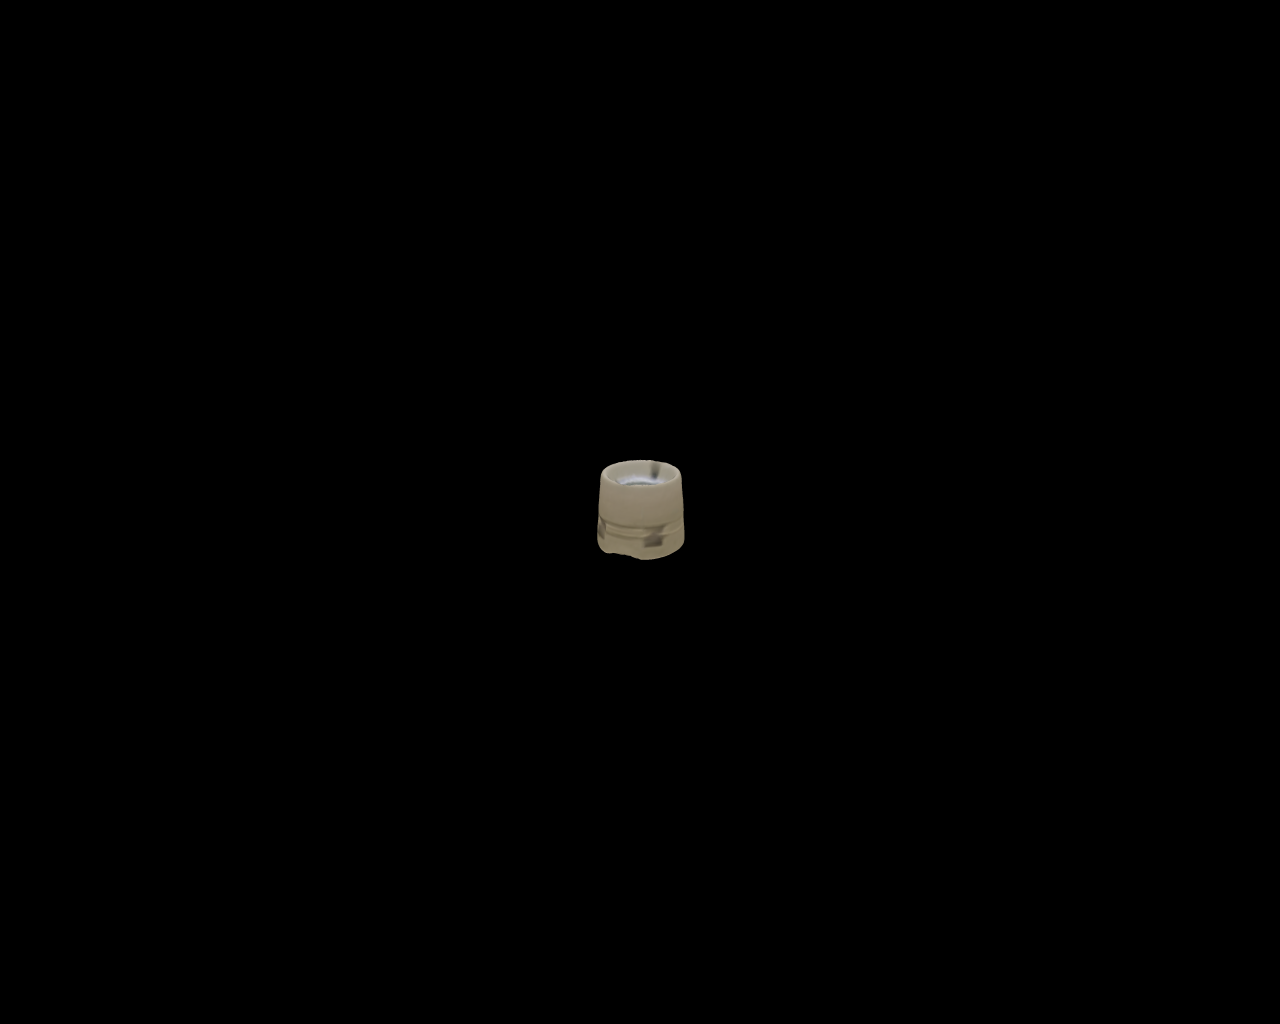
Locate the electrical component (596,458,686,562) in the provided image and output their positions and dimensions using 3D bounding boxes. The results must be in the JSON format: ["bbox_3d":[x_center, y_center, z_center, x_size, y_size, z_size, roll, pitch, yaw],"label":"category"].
[{"bbox_3d":[0.001,-0.003,0.650,0.055,0.047,0.055,0,22,0],"label":"electrical component"}]
